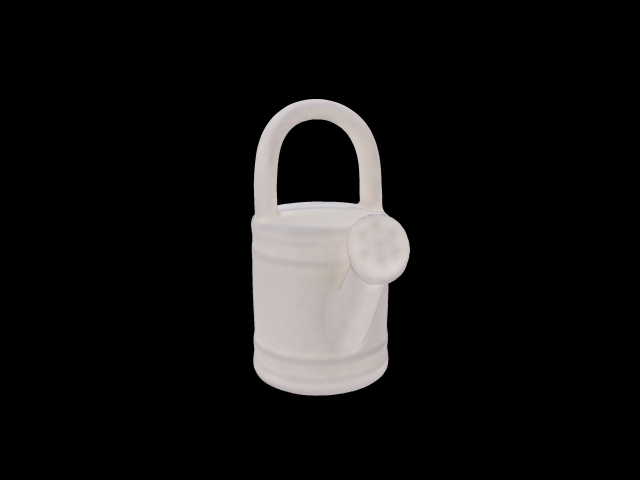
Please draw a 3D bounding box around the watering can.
[{"bbox_3d":[0.006,0.001,0.401,0.101,0.194,0.172,-13,19,-42],"label":"watering can"}]
